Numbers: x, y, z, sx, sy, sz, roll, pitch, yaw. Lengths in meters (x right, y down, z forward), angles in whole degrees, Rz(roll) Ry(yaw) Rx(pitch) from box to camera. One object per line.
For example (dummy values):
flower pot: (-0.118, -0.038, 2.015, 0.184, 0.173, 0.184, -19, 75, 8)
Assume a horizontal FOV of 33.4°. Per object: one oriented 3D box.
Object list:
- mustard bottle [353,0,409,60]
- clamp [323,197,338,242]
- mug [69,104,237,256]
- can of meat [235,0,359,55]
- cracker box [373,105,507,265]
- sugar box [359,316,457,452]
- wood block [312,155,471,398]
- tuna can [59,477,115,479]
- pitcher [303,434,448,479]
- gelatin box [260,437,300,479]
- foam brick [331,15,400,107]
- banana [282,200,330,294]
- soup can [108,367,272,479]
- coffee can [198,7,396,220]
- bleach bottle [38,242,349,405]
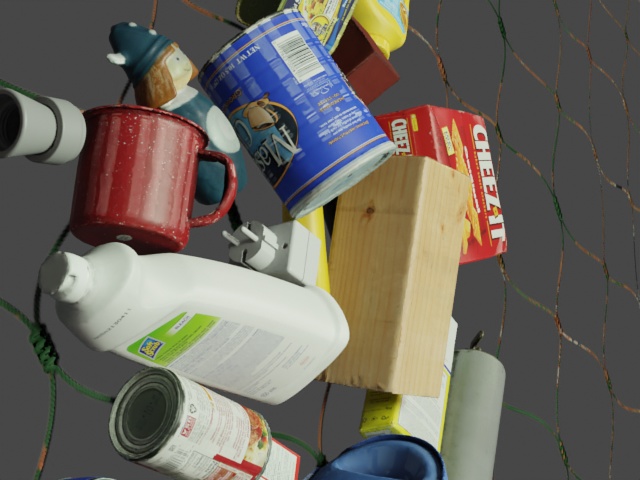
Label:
mustard bottle: (0.058, -0.255, 1.125, 0.096, 0.058, 0.191, 41, 47, -48)
clamp: (-0.004, -0.096, 0.995, 0.209, 0.036, 0.164, 46, 41, -44)
mug: (-0.115, -0.037, 0.736, 0.093, 0.117, 0.081, 80, 14, -73)
can of meat: (-0.014, -0.222, 0.951, 0.083, 0.058, 0.102, 19, 100, -45)
cracker box: (0.133, -0.053, 1.137, 0.213, 0.072, 0.164, -8, 88, -66)
sugar box: (0.090, 0.134, 1.061, 0.093, 0.048, 0.176, 50, 38, -37)
wood block: (0.065, 0.033, 0.966, 0.090, 0.091, 0.206, 16, 81, -55)
tuna can: (-0.148, 0.194, 0.677, 0.086, 0.034, 0.086, 25, 59, -52)
pitcher: (0.081, 0.300, 0.900, 0.243, 0.145, 0.149, 67, 26, -24)
gelatin box: (-0.051, 0.190, 0.828, 0.089, 0.030, 0.073, 46, 43, -51)
foam brick: (0.030, -0.172, 1.016, 0.051, 0.053, 0.078, 37, 20, -49)
banana: (-0.010, 0.011, 0.931, 0.037, 0.070, 0.198, -1, 70, -14)
soup can: (-0.091, 0.137, 0.754, 0.102, 0.069, 0.068, 36, 51, -46)
coffee can: (-0.019, -0.102, 0.872, 0.140, 0.103, 0.102, 55, 33, 4)
bleach bottle: (-0.089, 0.051, 0.757, 0.250, 0.103, 0.068, 27, 24, -50)
